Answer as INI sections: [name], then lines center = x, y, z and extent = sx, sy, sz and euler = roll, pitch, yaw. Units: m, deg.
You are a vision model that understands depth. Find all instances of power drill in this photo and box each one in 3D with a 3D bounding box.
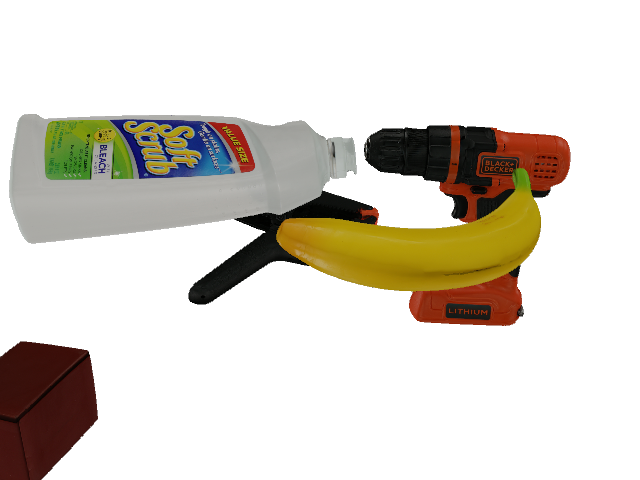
[power drill]
center = 0.127, -0.015, 0.983
extent = 0.184, 0.188, 0.057
euler = 4, 26, 0

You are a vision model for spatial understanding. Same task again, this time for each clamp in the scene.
[clamp]
center = -0.044, -0.003, 1.063
extent = 0.210, 0.164, 0.036
euler = 0, -42, -7

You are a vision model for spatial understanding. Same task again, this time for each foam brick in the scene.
[foam brick]
center = -0.181, 0.105, 0.656
extent = 0.053, 0.051, 0.078
euler = 7, 28, 21

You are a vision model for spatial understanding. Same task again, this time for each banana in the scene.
[banana]
center = 0.069, 0.001, 0.646
extent = 0.197, 0.037, 0.070
euler = -12, 45, -33

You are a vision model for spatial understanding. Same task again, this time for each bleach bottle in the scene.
[bleach bottle]
center = -0.100, -0.057, 0.804
extent = 0.251, 0.102, 0.068
euler = -6, -42, -1
